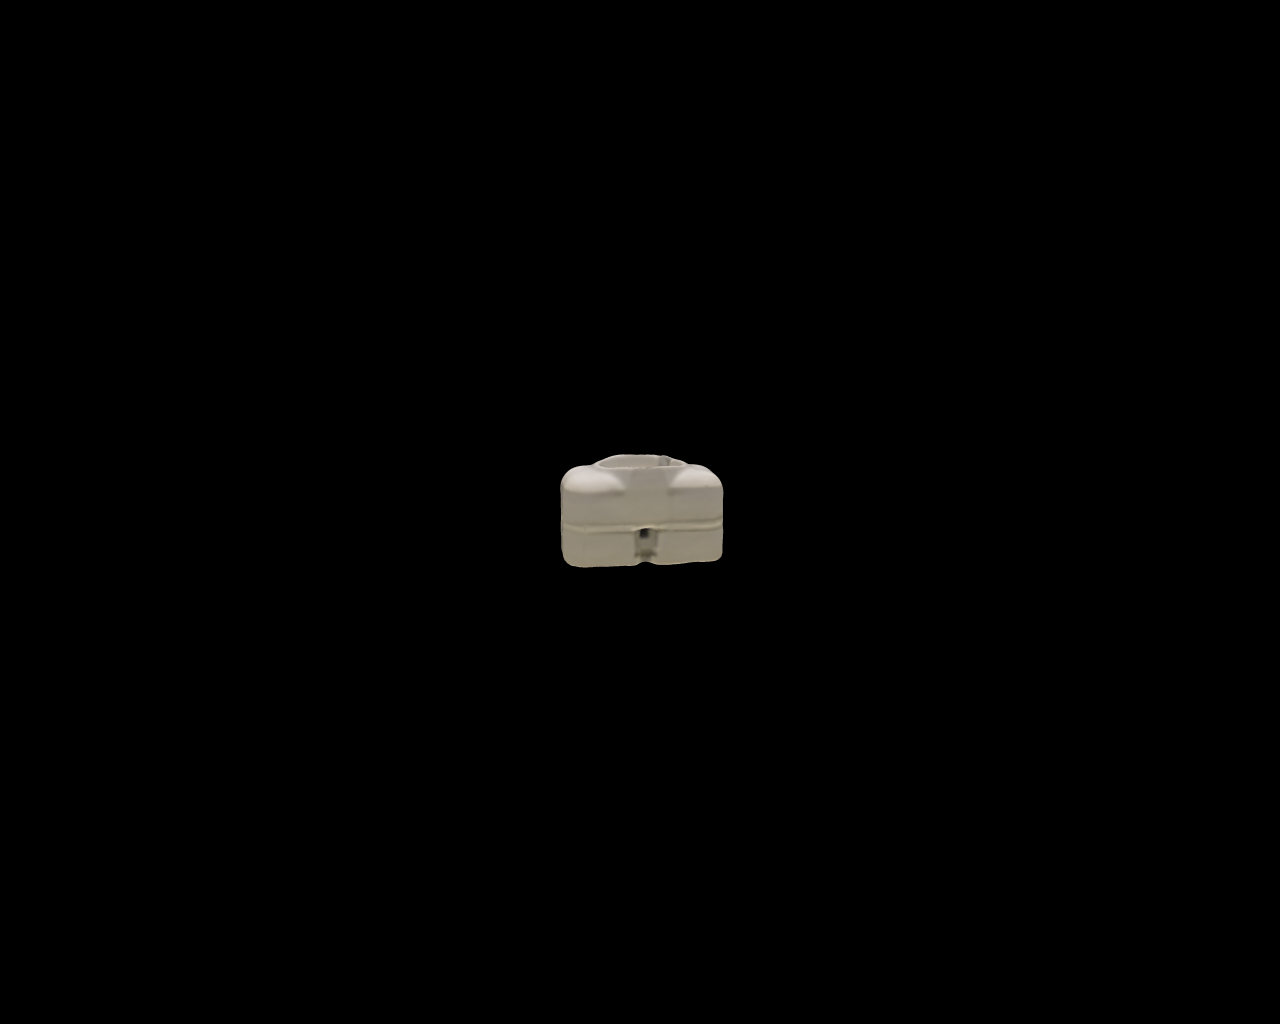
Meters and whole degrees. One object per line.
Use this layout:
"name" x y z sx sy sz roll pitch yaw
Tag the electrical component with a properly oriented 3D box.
"electrical component" 0.001 -0.003 0.650 0.095 0.059 0.054 -1 12 -7
